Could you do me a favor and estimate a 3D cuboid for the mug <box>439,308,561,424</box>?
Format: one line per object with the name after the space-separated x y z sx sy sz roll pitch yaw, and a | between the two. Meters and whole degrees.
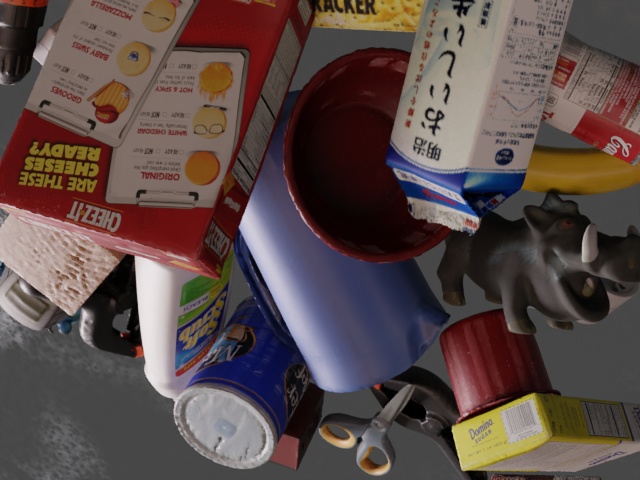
0.153 0.115 0.944 0.093 0.081 0.117 -13 158 -5 | mug

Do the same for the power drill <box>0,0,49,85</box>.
-0.311 -0.239 0.896 0.188 0.057 0.184 19 109 10 | power drill

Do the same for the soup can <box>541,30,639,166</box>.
0.199 -0.107 0.778 0.102 0.068 0.069 27 131 5 | soup can

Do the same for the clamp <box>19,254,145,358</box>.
-0.210 0.055 1.048 0.036 0.164 0.210 40 146 29 | clamp

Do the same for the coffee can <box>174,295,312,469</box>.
-0.065 0.134 1.029 0.103 0.140 0.103 12 128 16 | coffee can

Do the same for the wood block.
-0.173 -0.046 0.902 0.090 0.205 0.091 40 130 -7 | wood block

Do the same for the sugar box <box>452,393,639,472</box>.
0.206 0.170 0.930 0.094 0.048 0.175 -30 153 37 | sugar box

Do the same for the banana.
0.167 -0.070 0.841 0.198 0.037 0.070 20 132 10 | banana

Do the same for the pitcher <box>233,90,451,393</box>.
-0.006 0.001 0.919 0.149 0.145 0.243 -28 109 1 | pitcher

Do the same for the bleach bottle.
-0.130 0.075 1.056 0.068 0.102 0.251 38 144 26 | bleach bottle

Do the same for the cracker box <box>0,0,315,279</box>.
-0.115 -0.097 0.759 0.164 0.213 0.072 15 168 16 | cracker box

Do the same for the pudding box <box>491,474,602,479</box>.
0.232 0.280 1.070 0.114 0.039 0.090 -3 122 29 | pudding box

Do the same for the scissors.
0.044 0.177 1.066 0.096 0.016 0.202 24 144 17 | scissors

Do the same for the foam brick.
-0.032 0.186 1.095 0.051 0.078 0.053 15 131 13 | foam brick

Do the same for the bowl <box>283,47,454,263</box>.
0.040 -0.064 0.821 0.162 0.162 0.055 49 166 -15 | bowl

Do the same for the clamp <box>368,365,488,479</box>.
0.118 0.180 1.048 0.171 0.039 0.120 30 132 12 | clamp
